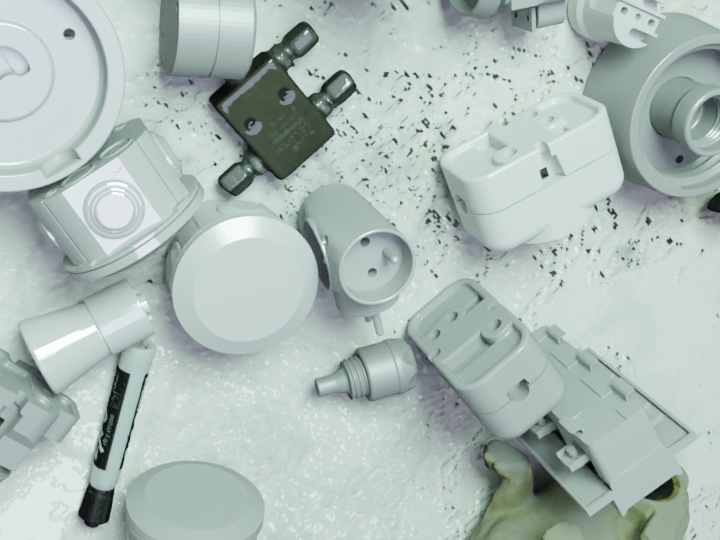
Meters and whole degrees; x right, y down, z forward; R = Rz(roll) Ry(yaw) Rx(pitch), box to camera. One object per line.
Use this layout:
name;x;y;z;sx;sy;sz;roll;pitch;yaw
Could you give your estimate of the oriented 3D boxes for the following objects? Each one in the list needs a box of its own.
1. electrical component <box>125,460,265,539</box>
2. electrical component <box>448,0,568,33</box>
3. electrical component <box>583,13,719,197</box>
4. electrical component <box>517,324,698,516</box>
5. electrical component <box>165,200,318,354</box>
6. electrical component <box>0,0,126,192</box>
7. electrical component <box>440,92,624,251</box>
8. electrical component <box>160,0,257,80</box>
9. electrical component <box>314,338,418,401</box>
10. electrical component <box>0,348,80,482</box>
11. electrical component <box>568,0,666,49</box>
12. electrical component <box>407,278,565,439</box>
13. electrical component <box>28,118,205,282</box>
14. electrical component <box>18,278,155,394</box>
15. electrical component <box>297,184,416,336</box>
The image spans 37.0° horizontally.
electrical component;-0.099;0.153;0.632;0.080;0.080;0.051;1;117;-22
electrical component;0.078;-0.166;0.574;0.057;0.058;0.078;-15;117;-18
electrical component;0.196;-0.096;0.648;0.108;0.060;0.108;-8;115;-18
electrical component;0.138;0.087;0.670;0.079;0.121;0.063;-34;118;-5
electrical component;-0.067;0.001;0.593;0.080;0.051;0.080;-8;115;-18
electrical component;-0.169;-0.097;0.505;0.108;0.060;0.108;-8;115;-18
electrical component;0.103;-0.055;0.634;0.095;0.053;0.059;-28;119;-8
electrical component;-0.088;-0.161;0.514;0.074;0.052;0.138;-1;112;-21
electrical component;0.003;0.064;0.658;0.061;0.035;0.035;-14;117;-13
electrical component;-0.199;0.078;0.572;0.078;0.058;0.057;38;92;-30
electrical component;0.147;-0.148;0.615;0.040;0.046;0.040;-8;115;-18
electrical component;0.077;0.055;0.647;0.054;0.095;0.059;-40;120;-1
electrical component;-0.123;-0.035;0.540;0.080;0.080;0.051;-34;114;-5
electrical component;-0.145;0.033;0.583;0.065;0.044;0.044;-28;119;-13
electrical component;0.000;0.000;0.604;0.044;0.077;0.079;-20;118;-12
